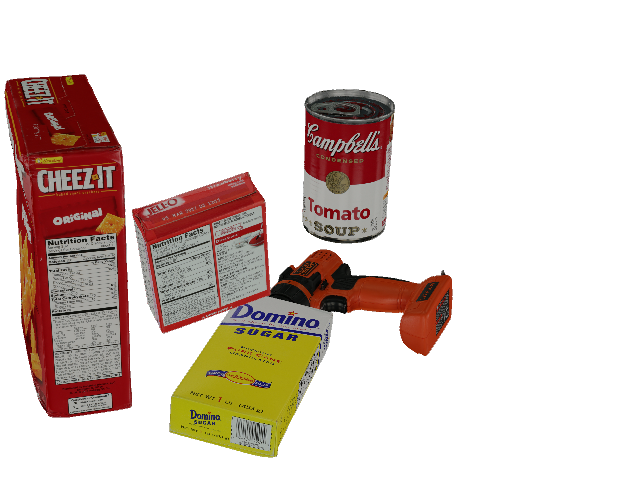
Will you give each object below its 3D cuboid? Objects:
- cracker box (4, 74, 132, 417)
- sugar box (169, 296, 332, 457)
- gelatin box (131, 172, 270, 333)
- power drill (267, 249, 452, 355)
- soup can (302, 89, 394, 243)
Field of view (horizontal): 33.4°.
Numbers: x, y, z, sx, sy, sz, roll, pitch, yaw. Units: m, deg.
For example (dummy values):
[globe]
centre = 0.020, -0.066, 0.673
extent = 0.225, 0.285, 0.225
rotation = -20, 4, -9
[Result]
[cracker box]
centre = -0.194, 0.001, 0.811
extent = 0.072, 0.214, 0.164
rotation = -7, 28, -19
[sugar box]
centre = -0.056, 0.111, 0.929
extent = 0.093, 0.048, 0.176
rotation = 13, 32, 10
[gelatin box]
centre = -0.069, 0.008, 0.634
extent = 0.073, 0.089, 0.030
rotation = -20, 51, -17
[power drill]
centre = 0.035, 0.070, 1.135
extent = 0.188, 0.057, 0.184
rotation = 10, 29, 22
[soup can]
centre = 0.020, -0.057, 0.820
extent = 0.068, 0.102, 0.068
rotation = 2, 27, -1
